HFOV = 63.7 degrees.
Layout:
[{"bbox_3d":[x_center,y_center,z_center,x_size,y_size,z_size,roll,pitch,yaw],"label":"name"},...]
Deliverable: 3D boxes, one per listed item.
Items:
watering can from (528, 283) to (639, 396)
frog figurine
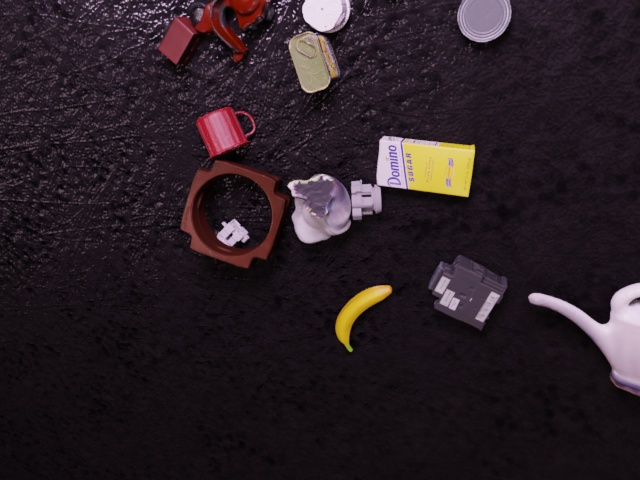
[{"bbox_3d":[0.569,0.177,0.941,0.347,0.221,0.106,-3,20,18],"label":"watering can"},{"bbox_3d":[0.003,-0.053,1.056,0.138,0.124,0.156,28,-26,24],"label":"frog figurine"}]
